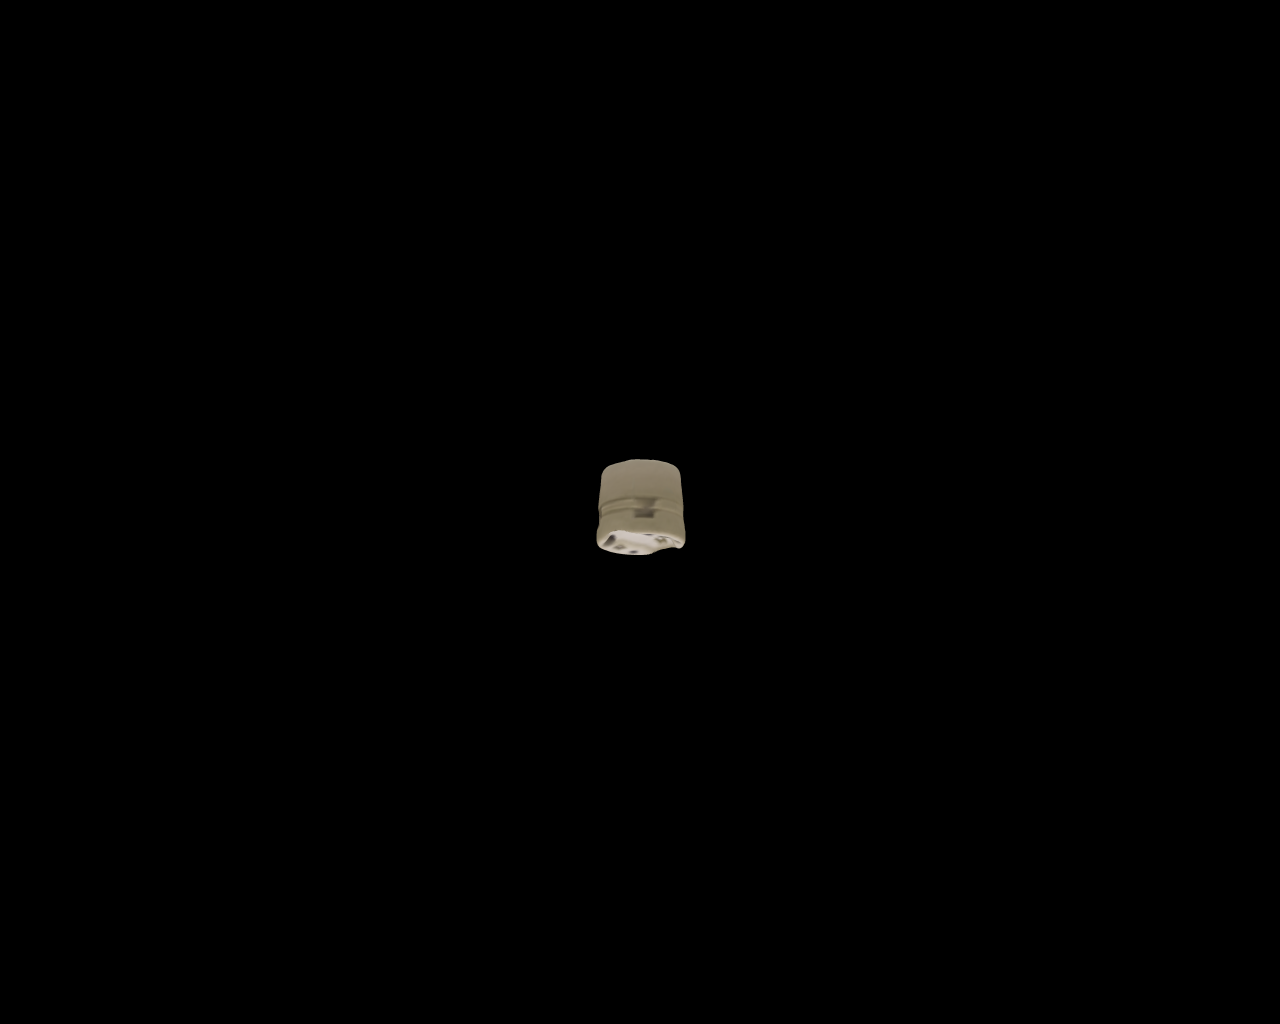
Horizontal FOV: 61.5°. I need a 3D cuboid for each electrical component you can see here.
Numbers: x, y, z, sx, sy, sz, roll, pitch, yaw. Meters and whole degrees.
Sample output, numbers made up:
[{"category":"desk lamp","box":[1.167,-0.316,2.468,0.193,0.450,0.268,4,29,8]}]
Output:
[{"category":"electrical component","box":[0.001,-0.003,0.650,0.055,0.047,0.055,0,-18,0]}]
